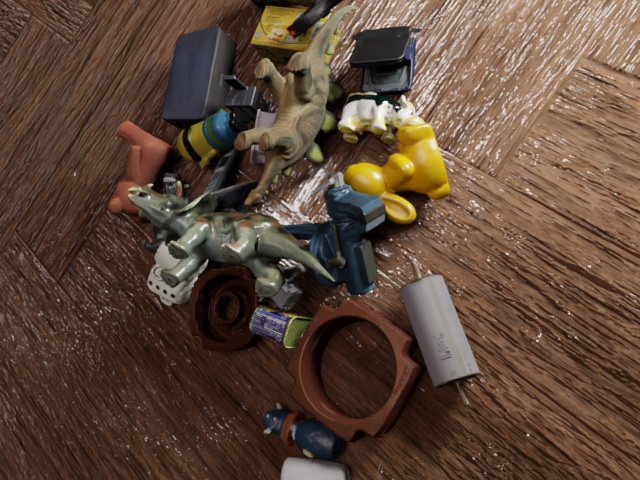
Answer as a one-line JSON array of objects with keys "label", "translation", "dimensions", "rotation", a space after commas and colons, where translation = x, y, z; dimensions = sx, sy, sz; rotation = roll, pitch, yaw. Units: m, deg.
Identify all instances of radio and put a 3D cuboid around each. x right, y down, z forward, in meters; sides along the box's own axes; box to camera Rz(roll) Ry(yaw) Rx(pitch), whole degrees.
[{"label": "radio", "translation": [-0.280, -0.366, 1.241], "dimensions": [0.131, 0.073, 0.229], "rotation": [1, 76, 27]}]

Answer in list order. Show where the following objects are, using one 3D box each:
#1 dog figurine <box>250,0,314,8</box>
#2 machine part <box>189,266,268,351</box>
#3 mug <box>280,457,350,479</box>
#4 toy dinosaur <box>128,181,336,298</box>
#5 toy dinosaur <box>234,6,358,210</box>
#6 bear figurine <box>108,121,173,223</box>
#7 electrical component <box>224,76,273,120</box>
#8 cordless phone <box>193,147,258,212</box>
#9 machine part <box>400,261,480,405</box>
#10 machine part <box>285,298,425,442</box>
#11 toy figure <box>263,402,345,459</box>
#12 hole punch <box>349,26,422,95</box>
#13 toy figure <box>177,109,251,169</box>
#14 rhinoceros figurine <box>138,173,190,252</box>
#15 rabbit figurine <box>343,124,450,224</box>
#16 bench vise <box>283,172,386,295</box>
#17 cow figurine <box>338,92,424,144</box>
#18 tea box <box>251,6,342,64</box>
[{"label": "dog figurine", "translation": [-0.075, -0.535, 1.159], "dimensions": [0.191, 0.121, 0.172], "rotation": [-21, 40, 25]}, {"label": "machine part", "translation": [-0.179, 0.138, 1.068], "dimensions": [0.180, 0.056, 0.179], "rotation": [-6, 75, 24]}, {"label": "mug", "translation": [-0.004, 0.417, 0.896], "dimensions": [0.107, 0.080, 0.109], "rotation": [-10, 69, 15]}, {"label": "toy dinosaur", "translation": [-0.146, -0.003, 0.944], "dimensions": [0.405, 0.131, 0.192], "rotation": [10, 42, 13]}, {"label": "toy dinosaur", "translation": [-0.035, -0.269, 1.022], "dimensions": [0.105, 0.198, 0.471], "rotation": [21, 86, 30]}, {"label": "bear figurine", "translation": [-0.421, -0.150, 1.230], "dimensions": [0.132, 0.120, 0.195], "rotation": [35, 99, 32]}, {"label": "electrical component", "translation": [-0.160, -0.298, 1.137], "dimensions": [0.075, 0.119, 0.047], "rotation": [7, 80, 25]}, {"label": "cordless phone", "translation": [-0.180, -0.130, 1.119], "dimensions": [0.147, 0.088, 0.184], "rotation": [-9, 56, 47]}, {"label": "machine part", "translation": [0.192, 0.146, 0.871], "dimensions": [0.079, 0.079, 0.243], "rotation": [-24, 67, 19]}, {"label": "machine part", "translation": [0.059, 0.218, 0.914], "dimensions": [0.201, 0.087, 0.201], "rotation": [30, 89, 29]}, {"label": "toy figure", "translation": [-0.033, 0.337, 0.942], "dimensions": [0.155, 0.064, 0.057], "rotation": [9, 118, 32]}, {"label": "hole punch", "translation": [0.127, -0.346, 1.038], "dimensions": [0.142, 0.092, 0.116], "rotation": [2, 56, 27]}, {"label": "toy figure", "translation": [-0.231, -0.226, 1.157], "dimensions": [0.180, 0.089, 0.082], "rotation": [-21, 28, 39]}, {"label": "rhinoceros figurine", "translation": [-0.336, -0.055, 1.185], "dimensions": [0.112, 0.073, 0.190], "rotation": [-11, 73, 25]}, {"label": "rabbit figurine", "translation": [0.131, -0.106, 0.948], "dimensions": [0.173, 0.122, 0.162], "rotation": [-14, 92, 2]}, {"label": "bench vise", "translation": [0.004, -0.008, 0.956], "dimensions": [0.241, 0.223, 0.129], "rotation": [-2, 31, 40]}, {"label": "cow figurine", "translation": [0.122, -0.236, 1.016], "dimensions": [0.168, 0.068, 0.098], "rotation": [5, 73, 26]}, {"label": "tea box", "translation": [-0.052, -0.433, 1.148], "dimensions": [0.170, 0.068, 0.098], "rotation": [20, 84, 29]}]
